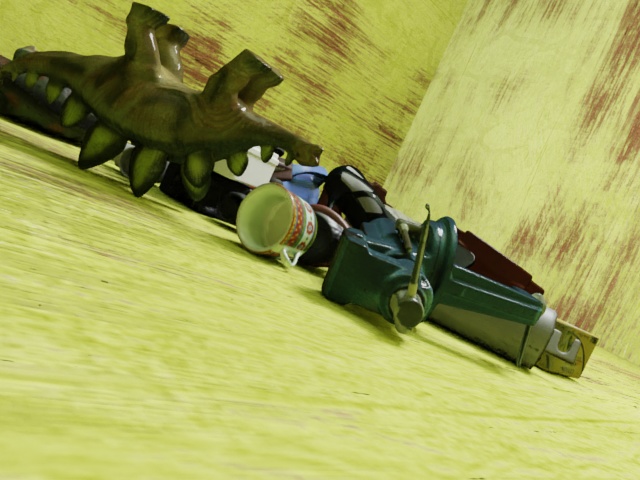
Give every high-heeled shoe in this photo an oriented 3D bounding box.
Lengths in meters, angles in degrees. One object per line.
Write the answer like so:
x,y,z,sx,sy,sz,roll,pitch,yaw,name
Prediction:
0.112,-0.040,0.956,0.249,0.086,0.145,31,47,1,high-heeled shoe

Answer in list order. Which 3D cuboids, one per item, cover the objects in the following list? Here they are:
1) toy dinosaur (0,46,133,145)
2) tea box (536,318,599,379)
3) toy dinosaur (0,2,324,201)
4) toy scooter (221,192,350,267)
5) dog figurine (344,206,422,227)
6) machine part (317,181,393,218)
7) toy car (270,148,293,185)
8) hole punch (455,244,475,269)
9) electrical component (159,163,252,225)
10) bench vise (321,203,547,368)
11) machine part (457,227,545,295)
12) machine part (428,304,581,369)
-0.386,-0.206,0.828,0.192,0.131,0.404,26,10,27,toy dinosaur
0.288,0.123,0.767,0.098,0.068,0.170,22,4,-37,tea box
-0.204,-0.160,0.619,0.472,0.198,0.105,26,5,20,toy dinosaur
-0.027,-0.015,0.695,0.184,0.075,0.135,21,2,25,toy scooter
0.133,0.002,1.039,0.191,0.172,0.121,26,-38,5,dog figurine
0.070,-0.057,1.154,0.179,0.179,0.056,24,7,-3,machine part
-0.151,-0.135,0.976,0.202,0.089,0.053,3,-25,-1,toy car
0.157,0.054,0.821,0.116,0.092,0.142,-28,52,-32,hole punch
-0.156,-0.070,0.760,0.114,0.058,0.134,23,4,-46,electrical component
0.127,0.042,0.544,0.241,0.128,0.224,18,5,-6,bench vise
0.294,0.074,0.987,0.202,0.087,0.201,40,-3,17,machine part
0.191,0.085,0.655,0.243,0.079,0.079,26,4,16,machine part
